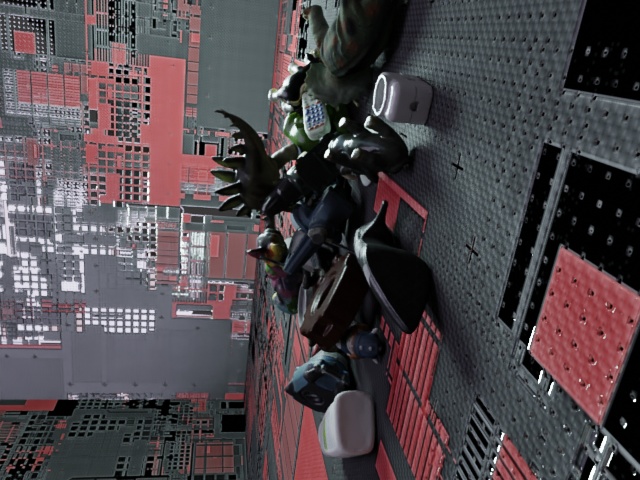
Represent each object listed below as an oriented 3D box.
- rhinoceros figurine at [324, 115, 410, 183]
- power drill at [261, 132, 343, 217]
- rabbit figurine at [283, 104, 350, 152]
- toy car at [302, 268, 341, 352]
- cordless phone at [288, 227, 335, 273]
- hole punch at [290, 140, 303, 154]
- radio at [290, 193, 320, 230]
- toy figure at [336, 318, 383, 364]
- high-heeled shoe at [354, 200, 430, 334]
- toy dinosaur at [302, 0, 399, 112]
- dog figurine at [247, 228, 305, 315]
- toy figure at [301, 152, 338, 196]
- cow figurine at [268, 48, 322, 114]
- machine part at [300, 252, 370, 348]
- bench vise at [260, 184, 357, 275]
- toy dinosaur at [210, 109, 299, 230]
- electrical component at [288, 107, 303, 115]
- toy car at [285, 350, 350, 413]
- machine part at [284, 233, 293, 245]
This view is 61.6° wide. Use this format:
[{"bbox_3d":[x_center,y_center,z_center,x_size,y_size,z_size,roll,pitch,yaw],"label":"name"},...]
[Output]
[{"bbox_3d":[0.071,-0.137,0.841,0.190,0.112,0.073,12,82,67],"label":"rhinoceros figurine"},{"bbox_3d":[-0.018,-0.124,1.035,0.086,0.232,0.207,49,173,-1],"label":"power drill"},{"bbox_3d":[0.006,-0.274,1.177,0.170,0.121,0.159,-65,23,22],"label":"rabbit figurine"},{"bbox_3d":[0.015,0.131,1.069,0.053,0.089,0.202,103,166,-47],"label":"toy car"},{"bbox_3d":[-0.002,0.066,1.224,0.146,0.089,0.184,113,142,-58],"label":"cordless phone"},{"bbox_3d":[-0.029,-0.226,1.397,0.142,0.092,0.115,-173,83,-75],"label":"hole punch"},{"bbox_3d":[-0.027,-0.085,1.381,0.230,0.073,0.131,-124,38,-74],"label":"radio"},{"bbox_3d":[0.062,0.171,0.909,0.064,0.058,0.154,62,168,-6],"label":"toy figure"},{"bbox_3d":[0.088,0.057,0.757,0.145,0.086,0.249,101,171,-45],"label":"high-heeled shoe"},{"bbox_3d":[0.065,-0.353,0.918,0.405,0.131,0.192,157,103,-73],"label":"toy dinosaur"},{"bbox_3d":[-0.099,0.078,1.355,0.219,0.109,0.191,45,-143,-60],"label":"dog figurine"},{"bbox_3d":[-0.004,-0.159,1.241,0.180,0.089,0.082,-102,26,-60],"label":"toy figure"},{"bbox_3d":[-0.030,-0.353,1.163,0.167,0.068,0.098,-54,26,-9],"label":"cow figurine"},{"bbox_3d":[0.026,0.103,0.937,0.179,0.056,0.179,-58,9,14],"label":"machine part"},{"bbox_3d":[-0.011,-0.009,1.083,0.240,0.129,0.224,-53,19,27],"label":"bench vise"},{"bbox_3d":[-0.137,-0.136,1.181,0.470,0.199,0.105,94,162,-60],"label":"toy dinosaur"},{"bbox_3d":[-0.019,-0.325,1.297,0.134,0.115,0.058,139,135,-72],"label":"electrical component"},{"bbox_3d":[0.005,0.265,1.056,0.103,0.109,0.161,-64,2,-41],"label":"toy car"},{"bbox_3d":[-0.071,0.079,1.534,0.079,0.079,0.243,106,164,-48],"label":"machine part"}]
